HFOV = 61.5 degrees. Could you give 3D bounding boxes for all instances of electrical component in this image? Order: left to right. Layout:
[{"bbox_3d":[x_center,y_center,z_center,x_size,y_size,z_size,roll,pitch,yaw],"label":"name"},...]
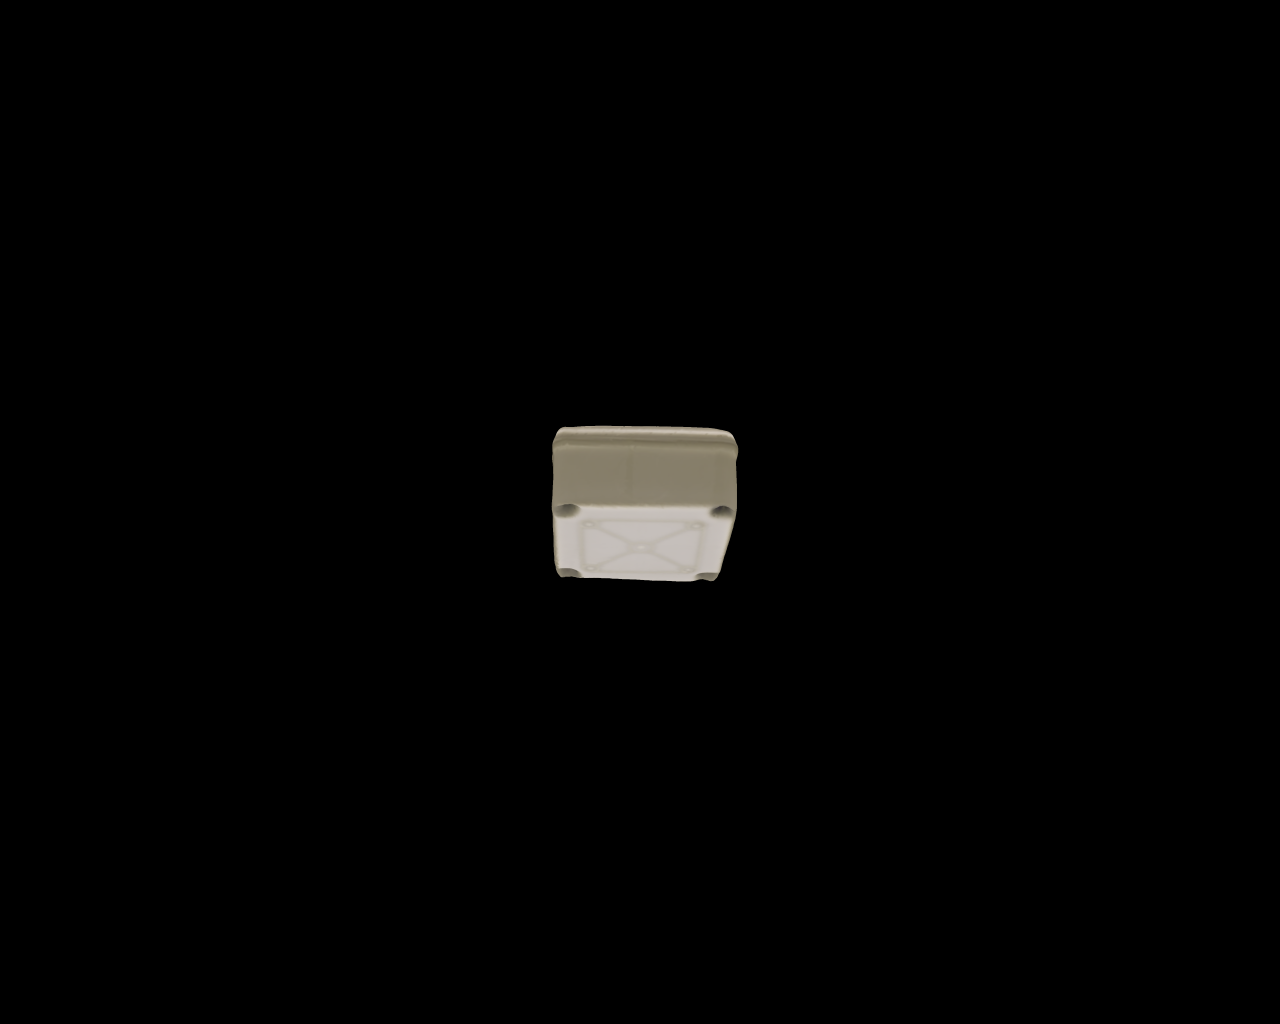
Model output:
[{"bbox_3d":[0.001,-0.003,0.650,0.109,0.056,0.108,1,-28,-2],"label":"electrical component"}]
